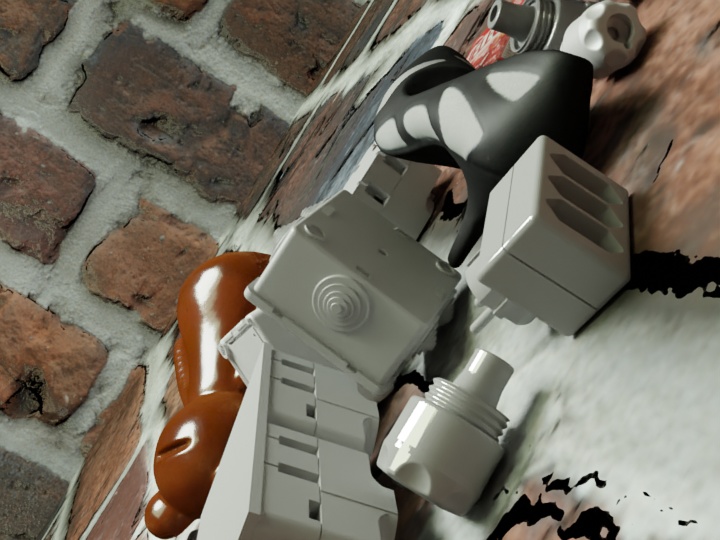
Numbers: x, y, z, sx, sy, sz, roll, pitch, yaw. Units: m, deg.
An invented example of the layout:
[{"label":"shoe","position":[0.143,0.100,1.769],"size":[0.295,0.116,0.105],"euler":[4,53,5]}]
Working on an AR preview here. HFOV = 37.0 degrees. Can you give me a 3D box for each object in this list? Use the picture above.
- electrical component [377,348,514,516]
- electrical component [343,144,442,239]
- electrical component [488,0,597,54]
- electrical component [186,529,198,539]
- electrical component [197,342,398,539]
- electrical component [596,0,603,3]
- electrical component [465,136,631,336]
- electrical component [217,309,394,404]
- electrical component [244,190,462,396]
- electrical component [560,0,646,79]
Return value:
[{"label":"electrical component","position":[0.038,0.061,0.424],"size":[0.062,0.043,0.043],"euler":[-58,11,-9]},{"label":"electrical component","position":[0.015,-0.043,0.772],"size":[0.089,0.056,0.050],"euler":[-58,12,-16]},{"label":"electrical component","position":[0.104,-0.136,0.611],"size":[0.048,0.062,0.048],"euler":[-166,90,-75]},{"label":"electrical component","position":[-0.099,0.190,0.676],"size":[0.077,0.043,0.079],"euler":[-47,16,47]},{"label":"electrical component","position":[-0.035,0.119,0.485],"size":[0.186,0.060,0.105],"euler":[-102,32,-75]},{"label":"electrical component","position":[0.146,-0.196,0.618],"size":[0.077,0.065,0.047],"euler":[-26,-19,-50]},{"label":"electrical component","position":[0.070,-0.003,0.449],"size":[0.076,0.047,0.065],"euler":[-51,13,35]},{"label":"electrical component","position":[-0.025,0.059,0.620],"size":[0.061,0.096,0.062],"euler":[-33,-3,-30]},{"label":"electrical component","position":[0.000,0.008,0.567],"size":[0.048,0.100,0.099],"euler":[-55,-4,25]},{"label":"electrical component","position":[0.122,-0.116,0.564],"size":[0.035,0.035,0.061],"euler":[-61,9,-14]}]
